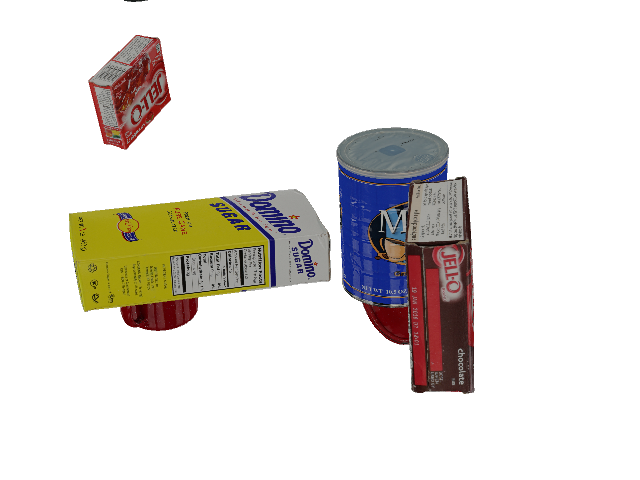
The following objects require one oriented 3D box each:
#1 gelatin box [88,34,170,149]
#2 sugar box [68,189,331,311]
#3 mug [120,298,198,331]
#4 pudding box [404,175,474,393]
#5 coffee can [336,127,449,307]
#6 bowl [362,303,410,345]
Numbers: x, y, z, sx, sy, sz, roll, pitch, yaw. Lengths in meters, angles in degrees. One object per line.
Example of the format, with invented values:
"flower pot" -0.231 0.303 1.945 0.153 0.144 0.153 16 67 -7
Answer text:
"gelatin box" -0.180 -0.143 1.021 0.030 0.073 0.089 15 46 20
"sugar box" -0.088 0.004 0.768 0.176 0.048 0.093 -9 26 -12
"mug" -0.182 0.052 1.171 0.093 0.081 0.117 11 33 18
"pudding box" 0.069 0.022 0.612 0.039 0.090 0.113 -2 21 5
"coffee can" 0.069 -0.023 1.006 0.103 0.140 0.103 -2 28 1
"bowl" 0.112 0.039 1.238 0.055 0.162 0.161 -9 -6 40
